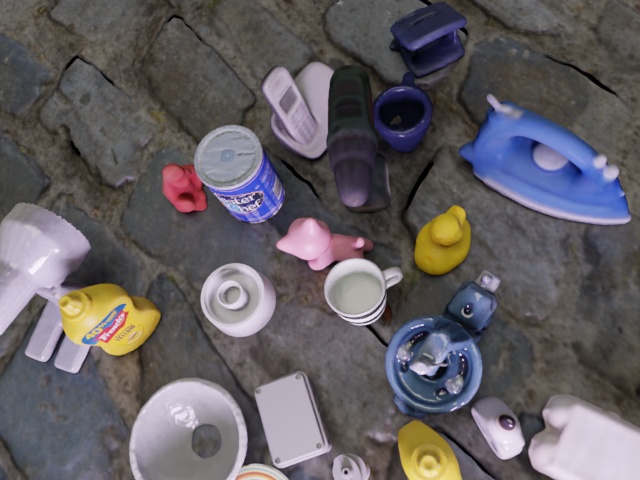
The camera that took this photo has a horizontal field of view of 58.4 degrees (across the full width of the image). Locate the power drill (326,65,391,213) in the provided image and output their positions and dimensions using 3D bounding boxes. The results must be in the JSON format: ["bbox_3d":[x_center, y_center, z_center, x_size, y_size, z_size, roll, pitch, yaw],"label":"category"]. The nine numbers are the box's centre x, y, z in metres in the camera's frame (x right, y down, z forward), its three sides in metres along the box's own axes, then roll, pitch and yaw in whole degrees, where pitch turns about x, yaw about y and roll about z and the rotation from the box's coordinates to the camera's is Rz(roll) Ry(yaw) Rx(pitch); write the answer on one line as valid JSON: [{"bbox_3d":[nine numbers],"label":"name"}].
[{"bbox_3d":[0.055,-0.120,0.820,0.075,0.209,0.229,-7,69,9],"label":"power drill"}]

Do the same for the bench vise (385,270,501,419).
[{"bbox_3d":[0.149,0.117,0.712,0.121,0.220,0.207,14,74,16],"label":"bench vise"}]

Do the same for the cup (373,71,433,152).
[{"bbox_3d":[0.131,-0.192,0.892,0.091,0.095,0.118,8,72,14],"label":"cup"}]

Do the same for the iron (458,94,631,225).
[{"bbox_3d":[0.330,-0.116,0.802,0.257,0.142,0.119,32,79,19],"label":"iron"}]

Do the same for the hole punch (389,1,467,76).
[{"bbox_3d":[0.174,-0.342,0.939,0.108,0.091,0.101,-26,68,1],"label":"hole punch"}]

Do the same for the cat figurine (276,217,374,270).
[{"bbox_3d":[0.008,0.003,0.834,0.127,0.118,0.067,6,72,13],"label":"cat figurine"}]

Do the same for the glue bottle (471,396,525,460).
[{"bbox_3d":[0.217,0.223,0.686,0.037,0.173,0.078,-27,68,1],"label":"glue bottle"}]

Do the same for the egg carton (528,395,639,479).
[{"bbox_3d":[0.340,0.262,0.705,0.150,0.069,0.107,23,77,18],"label":"egg carton"}]

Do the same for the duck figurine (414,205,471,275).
[{"bbox_3d":[0.176,-0.004,0.822,0.077,0.086,0.105,33,80,20],"label":"duck figurine"}]

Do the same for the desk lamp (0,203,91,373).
[{"bbox_3d":[-0.403,0.074,0.836,0.117,0.214,0.203,14,74,16],"label":"desk lamp"}]

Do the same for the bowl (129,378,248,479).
[{"bbox_3d":[-0.171,0.280,0.793,0.167,0.075,0.167,-3,70,10],"label":"bowl"}]

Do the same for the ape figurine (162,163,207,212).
[{"bbox_3d":[-0.225,-0.092,0.927,0.076,0.092,0.078,21,76,17],"label":"ape figurine"}]

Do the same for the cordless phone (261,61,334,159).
[{"bbox_3d":[-0.023,-0.226,0.885,0.094,0.185,0.148,25,77,18],"label":"cordless phone"}]
